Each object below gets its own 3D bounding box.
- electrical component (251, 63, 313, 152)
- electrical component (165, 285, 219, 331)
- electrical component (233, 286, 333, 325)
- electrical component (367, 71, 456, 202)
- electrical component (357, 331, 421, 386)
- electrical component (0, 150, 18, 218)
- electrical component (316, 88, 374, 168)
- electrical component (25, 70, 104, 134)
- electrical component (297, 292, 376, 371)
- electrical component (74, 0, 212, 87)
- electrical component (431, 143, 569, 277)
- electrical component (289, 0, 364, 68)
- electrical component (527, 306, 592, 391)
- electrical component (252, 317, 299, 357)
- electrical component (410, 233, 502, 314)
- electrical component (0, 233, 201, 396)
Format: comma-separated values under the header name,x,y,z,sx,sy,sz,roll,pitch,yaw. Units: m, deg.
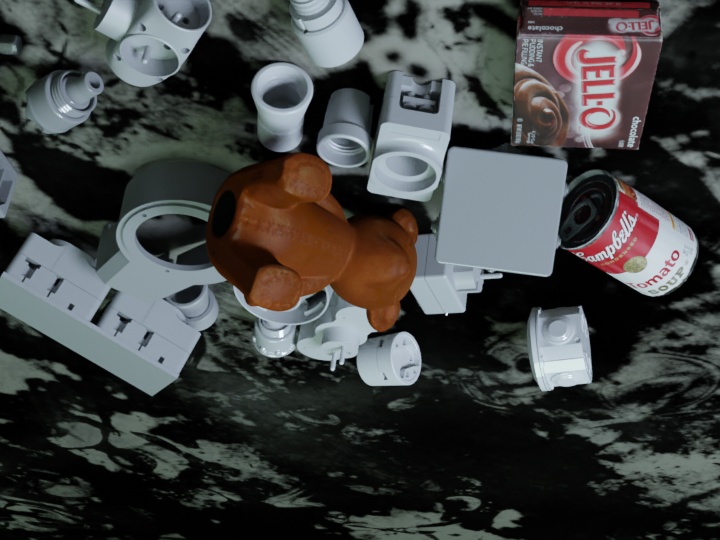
name,x,y,z,sx,sy,sz,roll,pitch,yaw
electrical component,-0.058,-0.116,0.793,0.044,0.044,0.065,9,155,-1
electrical component,-0.168,0.031,1.071,0.045,0.045,0.055,3,150,9
electrical component,-0.069,0.004,1.005,0.099,0.064,0.099,6,137,6
electrical component,0.036,-0.093,0.792,0.050,0.055,0.089,10,150,-2
electrical component,0.029,0.094,1.124,0.047,0.055,0.055,-10,146,36
electrical component,-0.347,-0.085,0.912,0.076,0.047,0.083,1,150,10
electrical component,-0.009,-0.105,0.793,0.040,0.046,0.040,6,150,4
electrical component,-0.219,-0.130,0.807,0.062,0.043,0.043,-18,141,35
electrical component,-0.018,0.063,1.060,0.052,0.073,0.138,21,148,-21
electrical component,-0.152,-0.168,0.722,0.079,0.044,0.077,26,146,-26
electrical component,0.106,-0.047,0.818,0.100,0.099,0.048,7,-170,4
electrical component,-0.026,-0.166,0.696,0.040,0.040,0.078,-4,148,21
electrical component,0.189,0.073,1.020,0.051,0.080,0.080,-8,147,17
electrical component,-0.086,0.056,1.097,0.048,0.048,0.062,7,144,2
electrical component,0.087,0.002,0.954,0.077,0.047,0.065,-4,148,21
electrical component,-0.258,0.043,1.055,0.186,0.060,0.105,33,154,-12
